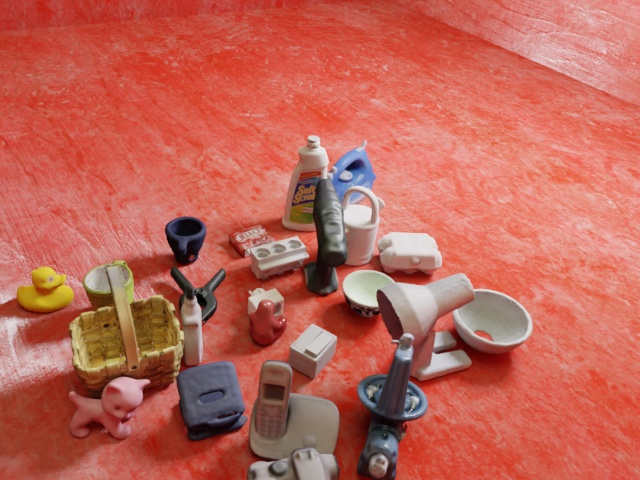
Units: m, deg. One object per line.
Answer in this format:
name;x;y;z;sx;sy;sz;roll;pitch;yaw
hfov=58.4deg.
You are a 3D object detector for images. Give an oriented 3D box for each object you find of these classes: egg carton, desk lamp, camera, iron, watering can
egg carton;0.215;0.034;1.383;0.150;0.069;0.107;2;37;-8
desk lamp;0.202;0.161;1.093;0.204;0.213;0.117;-10;40;-21
camera;-0.030;0.389;0.845;0.143;0.101;0.136;-5;39;-16
iron;0.060;-0.171;1.568;0.118;0.141;0.259;25;40;22
watering can;0.092;-0.047;1.364;0.100;0.194;0.173;13;37;8

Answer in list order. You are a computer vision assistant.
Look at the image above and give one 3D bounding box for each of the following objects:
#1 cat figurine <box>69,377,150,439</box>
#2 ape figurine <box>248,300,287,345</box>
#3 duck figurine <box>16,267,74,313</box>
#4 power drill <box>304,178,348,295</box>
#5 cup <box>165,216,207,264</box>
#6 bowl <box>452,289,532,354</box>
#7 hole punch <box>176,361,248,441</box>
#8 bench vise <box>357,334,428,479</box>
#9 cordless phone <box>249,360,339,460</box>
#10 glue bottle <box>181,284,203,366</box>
cat figurine;-0.346;0.265;0.940;0.128;0.118;0.067;2;37;-7
ape figurine;-0.107;0.157;1.145;0.077;0.092;0.076;20;39;16
duck figurine;-0.559;0.093;1.157;0.105;0.086;0.077;-2;38;-12
power drill;0.012;0.005;1.271;0.076;0.208;0.229;0;38;-10
cup;-0.303;0.015;1.296;0.092;0.095;0.117;2;37;-7
bowl;0.353;0.183;1.205;0.167;0.075;0.167;5;37;-3
hole punch;-0.184;0.273;0.980;0.109;0.091;0.100;-10;40;-22
bench vise;0.126;0.273;0.926;0.121;0.220;0.207;3;37;-6
cordless phone;-0.038;0.273;0.926;0.147;0.185;0.094;6;37;-2
glue bottle;-0.239;0.150;1.064;0.037;0.173;0.078;-3;38;-13
